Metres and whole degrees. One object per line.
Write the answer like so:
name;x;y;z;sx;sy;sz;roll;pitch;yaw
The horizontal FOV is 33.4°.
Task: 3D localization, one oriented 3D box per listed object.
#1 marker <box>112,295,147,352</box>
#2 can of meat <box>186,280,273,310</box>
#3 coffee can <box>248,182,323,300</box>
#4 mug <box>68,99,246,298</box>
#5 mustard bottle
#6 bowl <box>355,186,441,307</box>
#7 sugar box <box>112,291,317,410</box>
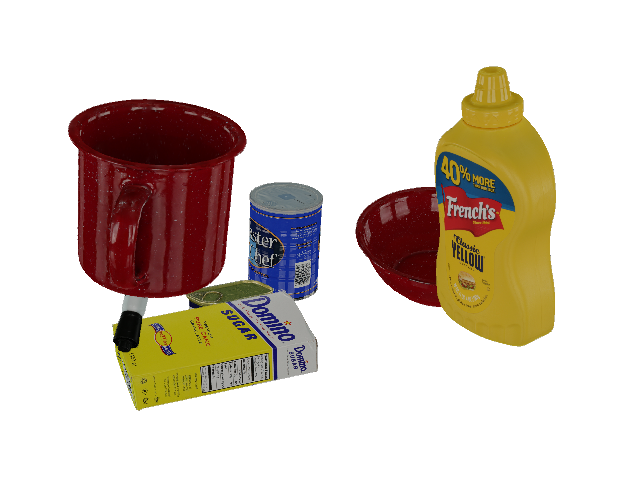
marker;-0.134;0.028;0.798;0.020;0.121;0.020;6;-32;3
can of meat;-0.107;0.099;1.260;0.101;0.084;0.058;-10;19;-37
coffee can;-0.051;0.001;1.507;0.103;0.140;0.103;3;24;-1
mug;-0.090;-0.017;0.568;0.093;0.081;0.117;7;28;0
mustard bottle;0.120;-0.027;0.742;0.058;0.192;0.096;-20;31;-27
bowl;0.112;0.013;1.004;0.162;0.055;0.162;0;35;-1
sugar box;-0.099;0.100;1.006;0.176;0.048;0.093;-13;33;-16
